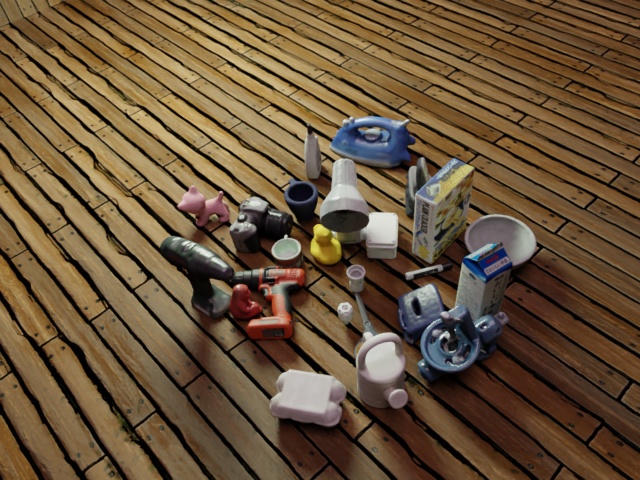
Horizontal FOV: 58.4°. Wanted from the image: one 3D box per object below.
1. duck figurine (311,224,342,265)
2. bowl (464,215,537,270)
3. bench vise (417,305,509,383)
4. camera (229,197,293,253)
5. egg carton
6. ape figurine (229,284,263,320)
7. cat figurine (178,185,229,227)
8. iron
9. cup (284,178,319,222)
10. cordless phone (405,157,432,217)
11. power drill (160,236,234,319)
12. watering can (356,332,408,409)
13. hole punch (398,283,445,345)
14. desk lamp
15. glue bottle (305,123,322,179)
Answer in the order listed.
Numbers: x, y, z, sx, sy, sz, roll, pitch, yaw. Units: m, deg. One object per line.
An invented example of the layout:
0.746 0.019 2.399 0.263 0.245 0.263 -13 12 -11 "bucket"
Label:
0.013 0.005 1.449 0.077 0.086 0.104 -22 50 -13 "duck figurine"
0.436 0.020 1.401 0.167 0.075 0.167 -3 48 3 "bowl"
0.291 0.182 1.176 0.121 0.220 0.208 35 60 31 "bench vise"
-0.149 -0.044 1.499 0.136 0.101 0.143 12 51 16 "camera"
-0.024 0.327 1.179 0.150 0.069 0.107 6 50 11 "egg carton"
-0.181 0.140 1.346 0.076 0.092 0.077 -17 49 -9 "ape figurine"
-0.317 -0.099 1.554 0.128 0.118 0.067 -14 49 -6 "cat figurine"
0.146 -0.306 1.673 0.257 0.142 0.119 9 50 13 "iron"
-0.053 -0.104 1.546 0.092 0.095 0.117 -24 51 -15 "cup"
0.271 -0.161 1.503 0.094 0.185 0.147 -3 48 4 "cordless phone"
-0.267 0.085 1.325 0.228 0.209 0.076 27 57 26 "power drill"
0.126 0.255 1.145 0.101 0.194 0.172 -35 54 -23 "watering can"
0.225 0.164 1.284 0.101 0.091 0.108 -9 48 -2 "hole punch"
0.064 -0.083 1.436 0.118 0.214 0.203 -2 48 4 "desk lamp"
-0.023 -0.260 1.629 0.037 0.173 0.078 5 49 11 "glue bottle"
